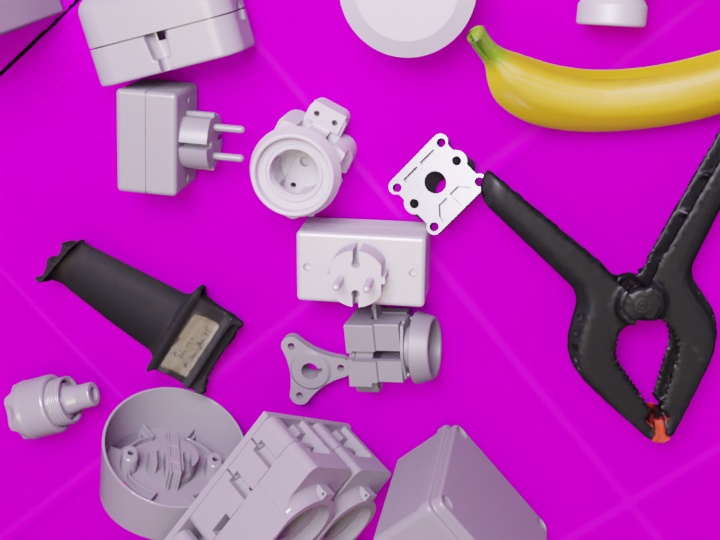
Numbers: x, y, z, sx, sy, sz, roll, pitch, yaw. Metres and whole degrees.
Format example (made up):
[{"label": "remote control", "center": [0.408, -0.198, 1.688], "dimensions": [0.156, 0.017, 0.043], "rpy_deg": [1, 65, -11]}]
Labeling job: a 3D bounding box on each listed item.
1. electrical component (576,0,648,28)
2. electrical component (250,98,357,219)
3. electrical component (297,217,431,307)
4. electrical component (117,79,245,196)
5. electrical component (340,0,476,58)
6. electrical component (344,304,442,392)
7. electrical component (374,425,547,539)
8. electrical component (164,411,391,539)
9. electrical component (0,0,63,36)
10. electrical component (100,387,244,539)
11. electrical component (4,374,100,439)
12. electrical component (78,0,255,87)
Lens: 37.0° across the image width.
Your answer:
[{"label": "electrical component", "center": [0.148, -0.165, 0.626], "dimensions": [0.040, 0.040, 0.046], "rpy_deg": [5, 103, 8]}, {"label": "electrical component", "center": [-0.037, -0.066, 0.679], "dimensions": [0.058, 0.057, 0.078], "rpy_deg": [28, 111, -1]}, {"label": "electrical component", "center": [0.000, 0.000, 0.685], "dimensions": [0.083, 0.075, 0.047], "rpy_deg": [3, 109, 8]}, {"label": "electrical component", "center": [-0.112, -0.084, 0.690], "dimensions": [0.077, 0.047, 0.065], "rpy_deg": [6, 109, 7]}, {"label": "electrical component", "center": [0.030, -0.169, 0.637], "dimensions": [0.080, 0.051, 0.080], "rpy_deg": [3, 109, 8]}, {"label": "electrical component", "center": [0.023, 0.051, 0.716], "dimensions": [0.055, 0.048, 0.066], "rpy_deg": [0, 108, 17]}, {"label": "electrical component", "center": [0.070, 0.176, 0.716], "dimensions": [0.056, 0.108, 0.108], "rpy_deg": [-38, 99, 21]}, {"label": "electrical component", "center": [-0.072, 0.189, 0.720], "dimensions": [0.060, 0.105, 0.186], "rpy_deg": [43, 101, 30]}, {"label": "electrical component", "center": [-0.256, -0.164, 0.655], "dimensions": [0.109, 0.108, 0.056], "rpy_deg": [-10, 109, 12]}, {"label": "electrical component", "center": [-0.131, 0.136, 0.744], "dimensions": [0.099, 0.099, 0.064], "rpy_deg": [18, 117, 3]}, {"label": "electrical component", "center": [-0.218, 0.095, 0.771], "dimensions": [0.062, 0.043, 0.043], "rpy_deg": [-15, 105, 12]}, {"label": "electrical component", "center": [-0.120, -0.155, 0.665], "dimensions": [0.095, 0.053, 0.059], "rpy_deg": [-11, 106, 12]}]
